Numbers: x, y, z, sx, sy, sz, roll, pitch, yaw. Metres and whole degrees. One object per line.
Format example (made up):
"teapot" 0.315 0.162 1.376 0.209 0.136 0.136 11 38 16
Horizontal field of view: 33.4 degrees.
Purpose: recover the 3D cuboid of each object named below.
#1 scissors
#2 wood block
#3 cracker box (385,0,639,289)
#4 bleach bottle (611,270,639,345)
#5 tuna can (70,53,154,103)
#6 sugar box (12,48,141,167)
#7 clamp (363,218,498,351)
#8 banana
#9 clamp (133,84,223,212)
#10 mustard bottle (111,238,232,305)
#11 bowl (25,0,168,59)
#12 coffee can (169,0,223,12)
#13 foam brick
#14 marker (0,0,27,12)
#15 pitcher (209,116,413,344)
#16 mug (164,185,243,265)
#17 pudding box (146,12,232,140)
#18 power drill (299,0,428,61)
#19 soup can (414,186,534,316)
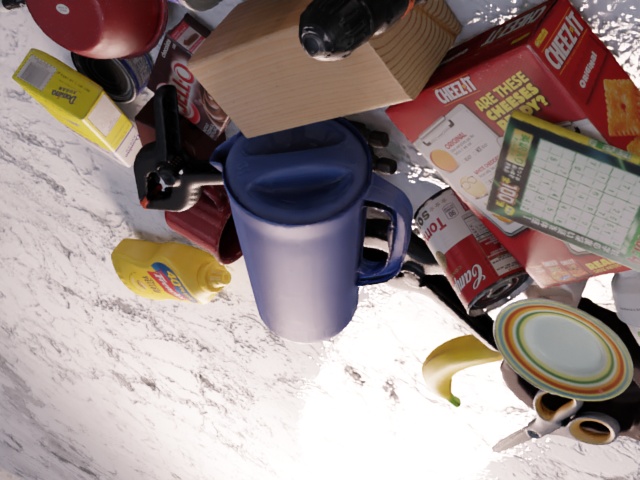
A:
"scissors" 0.243 0.202 1.100 0.096 0.016 0.202 28 149 11
"wood block" -0.002 -0.157 0.867 0.207 0.090 0.090 -6 131 50
"cracker box" 0.181 -0.067 0.828 0.213 0.072 0.164 46 148 -17
"bleach bottle" 0.333 0.095 0.920 0.250 0.068 0.103 50 148 -20
"tuna can" -0.216 -0.184 1.109 0.086 0.033 0.086 26 150 16
"sugar box" -0.253 -0.137 1.144 0.093 0.048 0.176 31 170 12
"clamp" 0.105 0.023 1.076 0.210 0.036 0.164 28 151 19
"banana" 0.157 0.139 1.200 0.069 0.037 0.198 15 153 -5
"clamp" -0.149 -0.084 1.074 0.172 0.039 0.120 -27 101 49
"mustard bottle" -0.184 0.043 1.389 0.192 0.058 0.096 3 137 44
"bowl" -0.223 -0.229 0.994 0.162 0.055 0.162 20 136 20
"coffee can" -0.141 -0.253 0.857 0.140 0.102 0.103 23 149 22
"foam brick" -0.146 -0.114 1.120 0.078 0.053 0.051 24 149 18
"marker" -0.300 -0.253 1.109 0.121 0.020 0.020 3 138 44
"pitcher" -0.007 0.001 1.022 0.149 0.145 0.243 57 164 31
"mug" -0.119 -0.036 1.166 0.082 0.093 0.117 29 166 21
"pudding box" -0.116 -0.157 1.038 0.090 0.039 0.114 37 151 -3
"power drill" 0.024 -0.226 0.660 0.057 0.184 0.187 9 132 35
"soup can" 0.136 0.007 0.946 0.102 0.068 0.068 61 159 22
